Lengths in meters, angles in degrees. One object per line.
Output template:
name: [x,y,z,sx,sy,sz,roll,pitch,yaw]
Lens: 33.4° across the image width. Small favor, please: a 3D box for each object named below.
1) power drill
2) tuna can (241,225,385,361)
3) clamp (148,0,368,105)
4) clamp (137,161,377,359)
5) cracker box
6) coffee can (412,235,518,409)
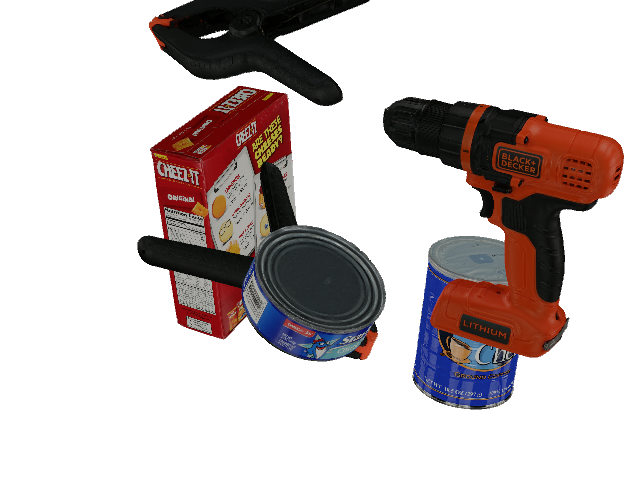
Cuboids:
power drill: [0.129,-0.013,0.820,0.185,0.188,0.057,17,34,27]
tuna can: [-0.005,0.033,0.663,0.086,0.086,0.034,0,-43,-28]
clamp: [-0.042,-0.160,0.798,0.172,0.120,0.039,14,-35,22]
clamp: [-0.042,0.029,0.909,0.164,0.210,0.036,-29,-27,-32]
cracker box: [-0.095,-0.031,1.120,0.072,0.214,0.164,13,36,26]
coffee can: [0.149,0.079,1.050,0.103,0.140,0.103,4,24,-2]
